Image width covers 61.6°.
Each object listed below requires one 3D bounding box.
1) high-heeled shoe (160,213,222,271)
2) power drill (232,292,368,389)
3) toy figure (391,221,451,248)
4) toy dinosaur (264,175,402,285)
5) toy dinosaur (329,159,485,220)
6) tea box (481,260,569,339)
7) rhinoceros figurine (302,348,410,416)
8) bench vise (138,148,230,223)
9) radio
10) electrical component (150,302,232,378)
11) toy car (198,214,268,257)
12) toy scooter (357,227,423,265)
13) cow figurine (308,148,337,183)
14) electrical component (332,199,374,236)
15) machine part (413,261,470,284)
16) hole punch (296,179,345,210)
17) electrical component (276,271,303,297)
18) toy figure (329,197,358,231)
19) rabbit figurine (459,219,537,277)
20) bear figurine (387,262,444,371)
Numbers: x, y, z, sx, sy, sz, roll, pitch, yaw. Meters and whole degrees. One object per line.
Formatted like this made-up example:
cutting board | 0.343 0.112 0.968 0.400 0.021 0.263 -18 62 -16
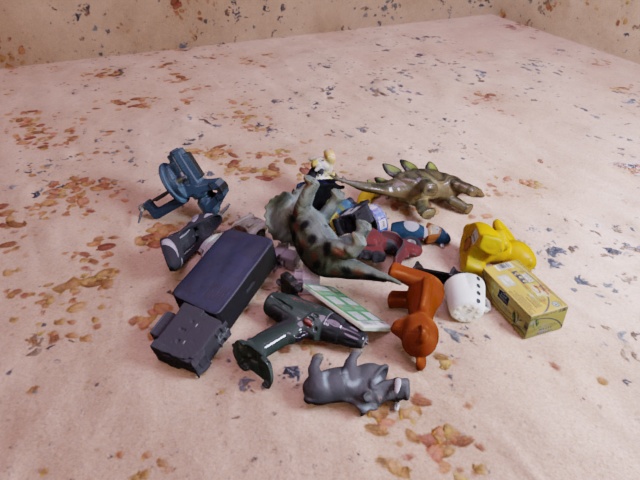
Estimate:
high-heeled shoe | -0.300 0.001 1.290 0.145 0.086 0.249 -19 25 -6
power drill | -0.050 0.192 1.043 0.232 0.085 0.207 26 47 32
toy figure | 0.256 -0.016 1.359 0.155 0.057 0.064 5 74 3
toy dinosaur | 0.004 0.001 1.186 0.131 0.192 0.405 7 40 -44
toy dinosaur | 0.260 -0.144 1.464 0.471 0.105 0.199 1 29 -28
tea box | 0.431 0.123 1.150 0.098 0.068 0.170 -11 38 -15
rhinoceros figurine | 0.064 0.256 0.956 0.190 0.073 0.112 0 34 0
bench vise | -0.370 -0.117 1.429 0.241 0.223 0.129 -27 27 14
radio | -0.204 0.081 1.171 0.131 0.073 0.229 16 48 22
electrical component | -0.259 0.190 1.044 0.134 0.058 0.115 17 50 20
toy car | -0.213 -0.002 1.334 0.074 0.056 0.202 24 41 30
toy scooter | 0.151 0.028 1.278 0.184 0.075 0.135 9 34 6
cow figurine | -0.005 -0.176 1.486 0.098 0.167 0.068 -8 41 -14
electrical component | 0.089 -0.057 1.315 0.075 0.047 0.119 -13 15 32
machine part | 0.277 0.082 1.211 0.139 0.084 0.039 14 68 33
hole punch | -0.010 -0.111 1.447 0.142 0.115 0.092 -6 28 -10
electrical component | -0.068 0.101 1.182 0.021 0.063 0.094 -24 41 -29
toy figure | 0.025 -0.051 1.363 0.082 0.089 0.180 26 53 39
rabbit figurine | 0.423 0.027 1.275 0.173 0.121 0.162 15 26 -3
bear figurine | 0.180 0.151 1.072 0.132 0.120 0.196 10 41 19
